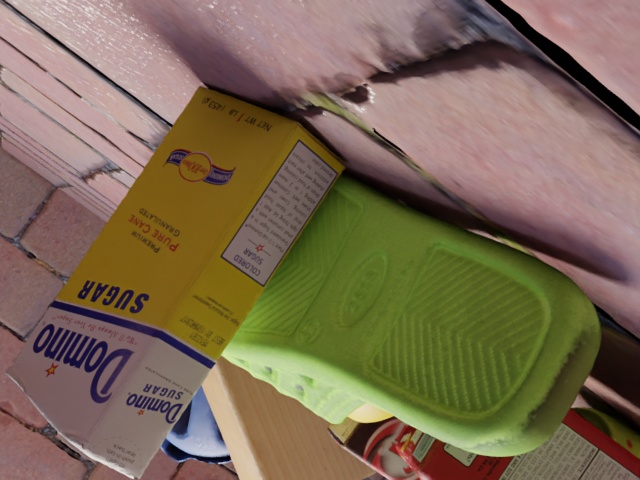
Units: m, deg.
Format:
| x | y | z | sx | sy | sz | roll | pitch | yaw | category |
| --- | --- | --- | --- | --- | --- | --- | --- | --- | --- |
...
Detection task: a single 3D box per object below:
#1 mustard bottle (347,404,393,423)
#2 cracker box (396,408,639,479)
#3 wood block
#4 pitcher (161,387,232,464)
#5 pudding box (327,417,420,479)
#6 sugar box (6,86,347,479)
| x | y | z | sx | sy | sz | roll | pitch | yaw | category |
| --- | --- | --- | --- | --- | --- | --- | --- | --- | --- |
| 0.033 | 0.056 | 0.613 | 0.058 | 0.096 | 0.192 | 34 | 172 | -10 | mustard bottle |
| 0.145 | 0.145 | 0.529 | 0.214 | 0.072 | 0.164 | 35 | 174 | 5 | cracker box |
| -0.042 | 0.088 | 0.789 | 0.090 | 0.090 | 0.206 | 15 | 127 | 69 | wood block |
| -0.058 | 0.102 | 1.004 | 0.242 | 0.149 | 0.145 | -25 | -79 | -72 | pitcher |
| 0.073 | 0.108 | 0.696 | 0.090 | 0.113 | 0.039 | 38 | 175 | -23 | pudding box |
| -0.072 | 0.015 | 0.514 | 0.048 | 0.176 | 0.093 | 41 | 171 | -39 | sugar box |
